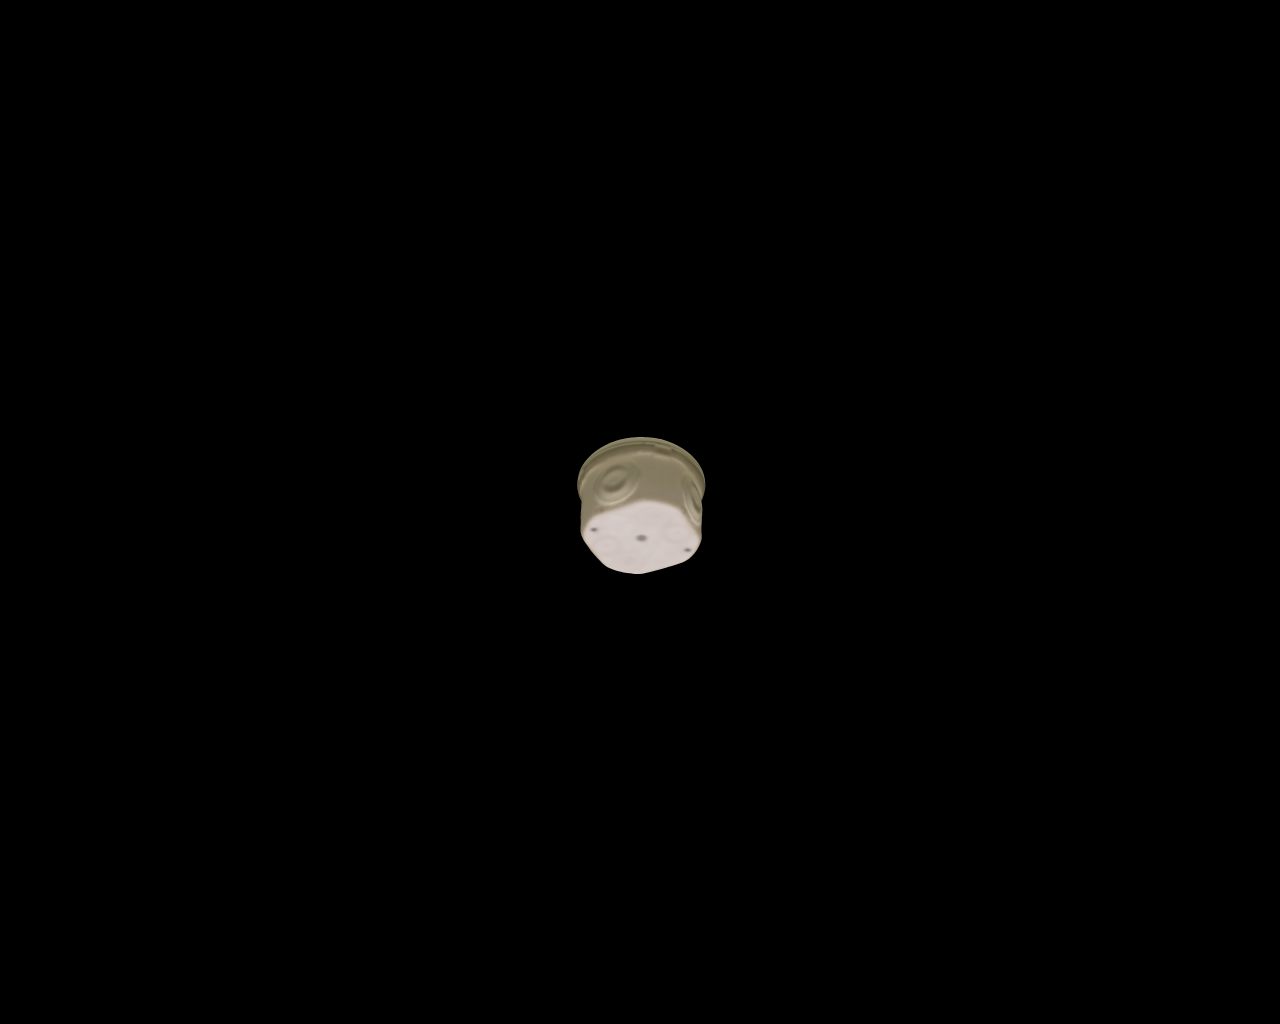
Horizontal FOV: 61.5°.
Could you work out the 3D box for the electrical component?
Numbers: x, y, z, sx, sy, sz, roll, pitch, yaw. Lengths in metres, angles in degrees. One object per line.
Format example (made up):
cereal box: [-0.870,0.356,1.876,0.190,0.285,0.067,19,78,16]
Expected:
electrical component: [0.001,-0.003,0.650,0.080,0.051,0.080,0,-41,0]
